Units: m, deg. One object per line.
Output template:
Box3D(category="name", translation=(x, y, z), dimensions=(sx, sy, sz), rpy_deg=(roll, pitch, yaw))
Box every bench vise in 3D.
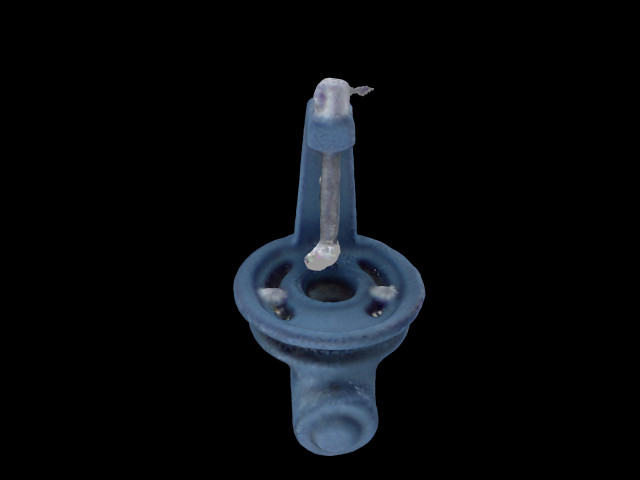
Box3D(category="bench vise", translation=(-0.008, 0.003, 0.396), dimensions=(0.122, 0.220, 0.206), rpy_deg=(-6, 16, -20))
